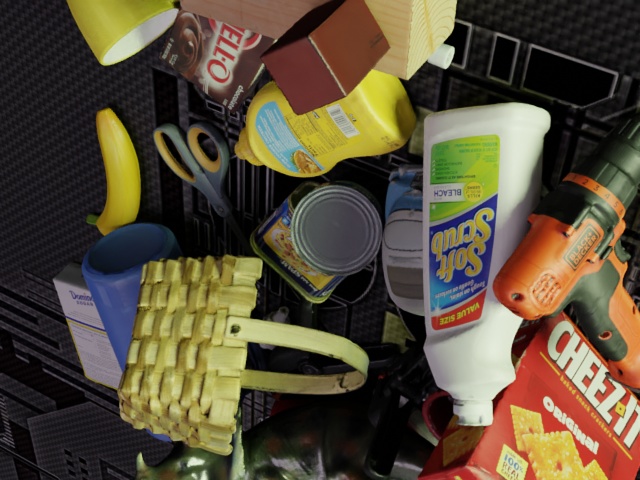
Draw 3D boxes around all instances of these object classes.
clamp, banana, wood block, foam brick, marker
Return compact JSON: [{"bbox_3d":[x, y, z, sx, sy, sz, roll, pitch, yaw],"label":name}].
[{"bbox_3d":[0.090,0.138,1.037,0.036,0.164,0.210,34,-177,-2],"label":"clamp"},{"bbox_3d":[-0.011,0.122,1.166,0.120,0.039,0.172,46,128,-12],"label":"clamp"},{"bbox_3d":[-0.229,-0.060,1.186,0.069,0.037,0.198,31,139,7],"label":"banana"},{"bbox_3d":[-0.003,-0.210,0.837,0.206,0.090,0.091,22,136,21],"label":"wood block"},{"bbox_3d":[0.005,-0.135,0.769,0.051,0.078,0.053,-15,115,42],"label":"foam brick"},{"bbox_3d":[0.053,-0.171,0.884,0.121,0.020,0.020,24,137,18],"label":"marker"}]

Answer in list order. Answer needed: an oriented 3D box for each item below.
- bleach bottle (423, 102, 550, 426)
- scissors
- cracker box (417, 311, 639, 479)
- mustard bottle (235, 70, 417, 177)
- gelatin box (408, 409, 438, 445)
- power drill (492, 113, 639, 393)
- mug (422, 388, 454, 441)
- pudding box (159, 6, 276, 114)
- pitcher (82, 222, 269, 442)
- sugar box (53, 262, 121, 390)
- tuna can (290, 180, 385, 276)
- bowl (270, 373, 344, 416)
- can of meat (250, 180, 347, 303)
[{"bbox_3d":[0.131,0.022,0.855,0.103,0.067,0.251,-3,85,40],"label":"bleach bottle"},{"bbox_3d":[-0.095,-0.047,1.113,0.201,0.016,0.096,50,139,-12],"label":"scissors"},{"bbox_3d":[0.200,0.185,0.947,0.164,0.213,0.072,49,140,-11],"label":"cracker box"},{"bbox_3d":[-0.011,-0.105,0.962,0.192,0.058,0.096,-16,120,44],"label":"mustard bottle"},{"bbox_3d":[0.112,0.236,1.202,0.089,0.030,0.073,46,140,-2],"label":"gelatin box"},{"bbox_3d":[0.239,0.019,0.836,0.187,0.184,0.057,43,173,-28],"label":"power drill"},{"bbox_3d":[0.160,0.148,1.046,0.093,0.081,0.117,19,136,22],"label":"mug"},{"bbox_3d":[-0.086,-0.182,0.964,0.090,0.039,0.114,38,140,2],"label":"pudding box"},{"bbox_3d":[-0.170,0.101,1.220,0.145,0.149,0.243,23,141,44],"label":"pitcher"},{"bbox_3d":[-0.278,0.116,1.379,0.093,0.048,0.176,16,131,26],"label":"sugar box"},{"bbox_3d":[0.017,-0.012,0.987,0.086,0.033,0.086,3,104,10],"label":"tuna can"},{"bbox_3d":[-0.008,0.238,1.252,0.162,0.055,0.162,30,137,31],"label":"bowl"},{"bbox_3d":[-0.007,0.001,1.059,0.102,0.057,0.084,42,138,-2],"label":"can of meat"}]
